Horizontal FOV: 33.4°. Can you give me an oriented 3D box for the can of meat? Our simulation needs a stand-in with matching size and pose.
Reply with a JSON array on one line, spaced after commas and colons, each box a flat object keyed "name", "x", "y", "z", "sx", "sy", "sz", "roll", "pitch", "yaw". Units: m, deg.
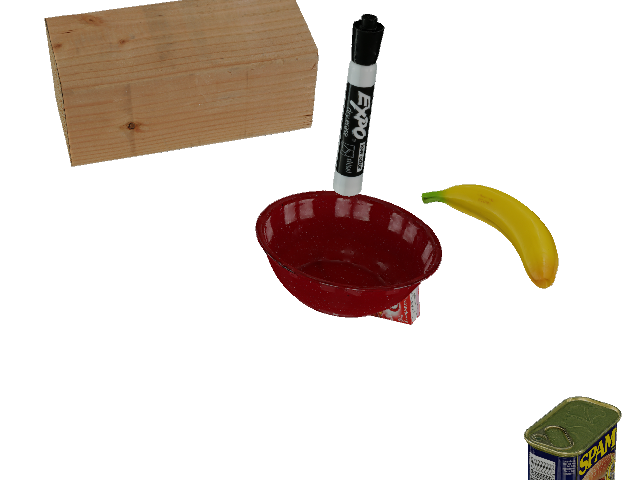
[{"name": "can of meat", "x": 0.230, "y": 0.204, "z": 0.975, "sx": 0.058, "sy": 0.084, "sz": 0.101, "roll": 14, "pitch": 26, "yaw": 39}]

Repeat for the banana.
[{"name": "banana", "x": 0.185, "y": -0.012, "z": 1.075, "sx": 0.069, "sy": 0.037, "sz": 0.198, "roll": -34, "pitch": 39, "yaw": -14}]

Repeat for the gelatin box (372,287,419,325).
[{"name": "gelatin box", "x": 0.084, "y": 0.056, "z": 1.331, "sx": 0.073, "sy": 0.089, "sz": 0.030, "roll": 11, "pitch": 32, "yaw": 29}]

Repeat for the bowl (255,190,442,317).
[{"name": "bowl", "x": 0.021, "y": 0.019, "z": 0.925, "sx": 0.162, "sy": 0.055, "sz": 0.162, "roll": 7, "pitch": 30, "yaw": -4}]

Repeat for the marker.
[{"name": "marker", "x": 0.023, "y": -0.082, "z": 0.659, "sx": 0.020, "sy": 0.121, "sz": 0.020, "roll": 4, "pitch": 36, "yaw": -3}]

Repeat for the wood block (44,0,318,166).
[{"name": "wood block", "x": -0.114, "y": -0.137, "z": 0.888, "sx": 0.206, "sy": 0.090, "sz": 0.091, "roll": -11, "pitch": -37, "yaw": -14}]
